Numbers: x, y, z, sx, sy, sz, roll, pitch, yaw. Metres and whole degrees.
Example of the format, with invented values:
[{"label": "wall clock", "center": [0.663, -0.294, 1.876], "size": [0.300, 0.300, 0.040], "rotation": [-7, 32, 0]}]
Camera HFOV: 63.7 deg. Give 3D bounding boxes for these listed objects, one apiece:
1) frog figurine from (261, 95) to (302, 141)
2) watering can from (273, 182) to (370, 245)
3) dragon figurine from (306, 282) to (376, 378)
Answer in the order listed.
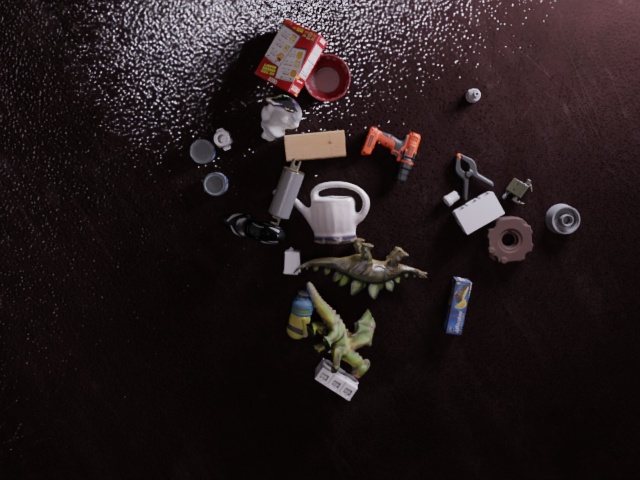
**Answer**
[{"label": "frog figurine", "center": [-0.139, -0.419, 1.798], "size": [0.137, 0.126, 0.156], "rotation": [13, 134, -9]}, {"label": "watering can", "center": [0.006, -0.092, 1.821], "size": [0.347, 0.104, 0.223], "rotation": [-2, 96, 14]}, {"label": "dragon figurine", "center": [0.089, 0.318, 1.844], "size": [0.244, 0.122, 0.407], "rotation": [-16, 100, -32]}]
